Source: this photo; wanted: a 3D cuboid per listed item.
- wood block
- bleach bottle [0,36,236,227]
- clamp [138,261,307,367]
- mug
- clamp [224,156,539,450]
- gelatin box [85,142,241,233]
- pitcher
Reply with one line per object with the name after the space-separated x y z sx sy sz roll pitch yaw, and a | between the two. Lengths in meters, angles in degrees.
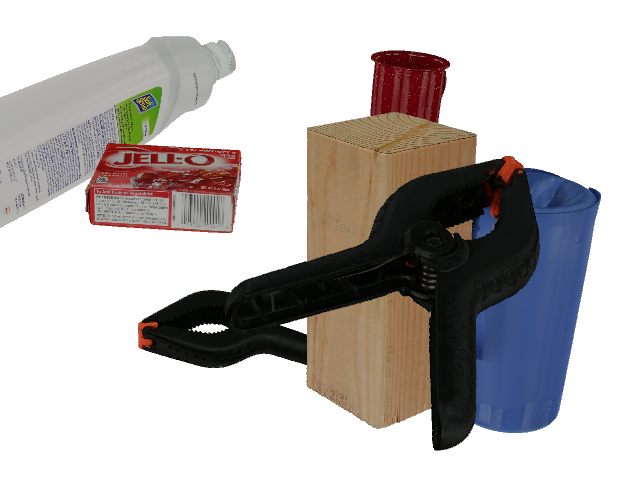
0.050 0.019 0.789 0.090 0.206 0.090 -15 25 -36 | wood block
-0.178 -0.094 0.846 0.250 0.068 0.103 -29 -25 -25 | bleach bottle
-0.062 0.084 0.998 0.209 0.036 0.165 -9 37 -19 | clamp
0.110 -0.177 1.268 0.093 0.081 0.117 22 28 35 | mug
0.055 0.020 0.485 0.120 0.039 0.171 39 56 24 | clamp
-0.096 -0.035 0.666 0.089 0.030 0.073 4 25 -2 | gelatin box
0.179 0.060 1.024 0.149 0.243 0.145 5 21 8 | pitcher
